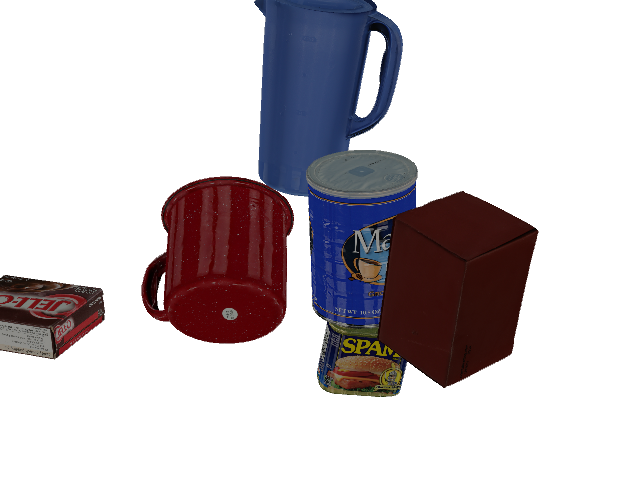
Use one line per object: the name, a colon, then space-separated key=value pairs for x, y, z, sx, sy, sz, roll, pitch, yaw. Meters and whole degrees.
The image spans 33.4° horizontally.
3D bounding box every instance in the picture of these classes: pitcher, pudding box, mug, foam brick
pitcher: x=-0.002 y=-0.179 z=1.299 sx=0.144 sy=0.243 sz=0.149 roll=-6 pitch=28 yaw=-25
pudding box: x=-0.272 y=0.070 z=0.995 sx=0.114 sy=0.039 sz=0.090 roll=5 pitch=20 yaw=18
mug: x=-0.074 y=0.020 z=0.729 sx=0.117 sy=0.081 sz=0.093 roll=-19 pitch=-39 yaw=22
foam brick: x=0.067 y=0.023 z=0.535 sx=0.052 sy=0.078 sz=0.051 roll=-20 pitch=40 yaw=-35

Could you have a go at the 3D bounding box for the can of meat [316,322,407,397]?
can of meat: x=0.050 y=0.128 z=1.214 sx=0.102 sy=0.084 sz=0.057 roll=6 pitch=24 yaw=-12

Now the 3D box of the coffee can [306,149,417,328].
coffee can: x=0.040 y=-0.003 z=1.009 sx=0.103 sy=0.140 sz=0.103 roll=-2 pitch=26 yaw=1
